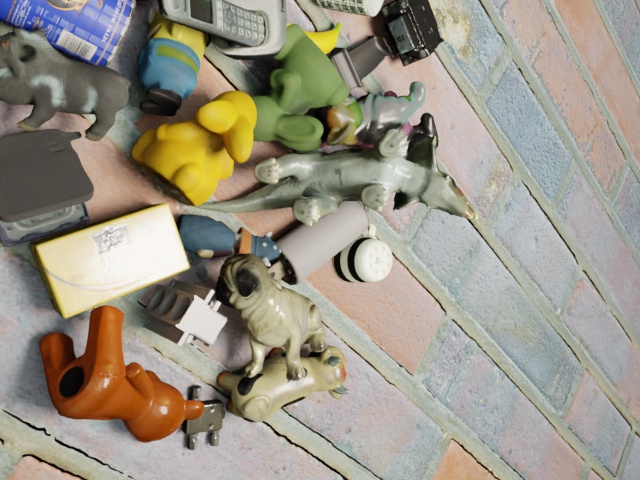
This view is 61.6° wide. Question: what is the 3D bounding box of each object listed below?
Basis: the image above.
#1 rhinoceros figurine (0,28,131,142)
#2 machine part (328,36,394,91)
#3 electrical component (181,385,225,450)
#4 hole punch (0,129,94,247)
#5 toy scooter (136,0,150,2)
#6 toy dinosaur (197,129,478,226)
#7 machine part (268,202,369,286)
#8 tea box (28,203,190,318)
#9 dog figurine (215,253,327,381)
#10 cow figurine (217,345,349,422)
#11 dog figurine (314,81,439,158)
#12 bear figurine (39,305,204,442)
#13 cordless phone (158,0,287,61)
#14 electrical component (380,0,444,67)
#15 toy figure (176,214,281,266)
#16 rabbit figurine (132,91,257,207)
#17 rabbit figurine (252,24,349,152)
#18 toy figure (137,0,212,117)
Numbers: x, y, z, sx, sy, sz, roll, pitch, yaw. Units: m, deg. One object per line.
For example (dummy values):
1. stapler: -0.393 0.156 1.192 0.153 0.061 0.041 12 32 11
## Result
1. rhinoceros figurine: -0.319 -0.185 0.616 0.190 0.112 0.073 13 49 -30
2. machine part: 0.068 -0.315 0.945 0.139 0.039 0.084 -39 107 -27
3. electrical component: -0.172 0.262 0.799 0.063 0.021 0.094 3 89 -35
4. hole punch: -0.343 -0.062 0.643 0.142 0.092 0.116 -22 73 -30
5. toy scooter: -0.267 -0.362 0.647 0.183 0.135 0.075 19 78 -35
6. toy dinosaur: 0.031 -0.090 0.826 0.192 0.405 0.131 -12 100 -76
7. machine part: -0.002 -0.003 0.879 0.243 0.079 0.079 -37 111 -28
8. tea box: -0.269 0.021 0.696 0.169 0.068 0.098 -25 106 -31
9. dog figurine: -0.066 0.084 0.784 0.172 0.121 0.190 -66 146 -63
10. cow figurine: -0.043 0.214 0.826 0.195 0.127 0.085 -18 105 -31
11. dog figurine: 0.085 -0.177 0.922 0.219 0.109 0.191 -29 110 -27
12. bear figurine: -0.249 0.186 0.701 0.195 0.120 0.132 44 21 -55
13. cordless phone: -0.132 -0.318 0.696 0.184 0.089 0.146 0 86 -49
14. electrical component: 0.166 -0.385 0.977 0.114 0.058 0.134 59 41 -20
15. toy figure: -0.134 0.002 0.786 0.154 0.058 0.064 17 83 -21
16. rabbit figurine: -0.150 -0.139 0.719 0.121 0.162 0.173 46 72 -16
17. rabbit figurine: -0.052 -0.205 0.819 0.170 0.121 0.159 -40 87 -1
18. toy figure: -0.196 -0.252 0.727 0.089 0.082 0.180 28 60 -54
